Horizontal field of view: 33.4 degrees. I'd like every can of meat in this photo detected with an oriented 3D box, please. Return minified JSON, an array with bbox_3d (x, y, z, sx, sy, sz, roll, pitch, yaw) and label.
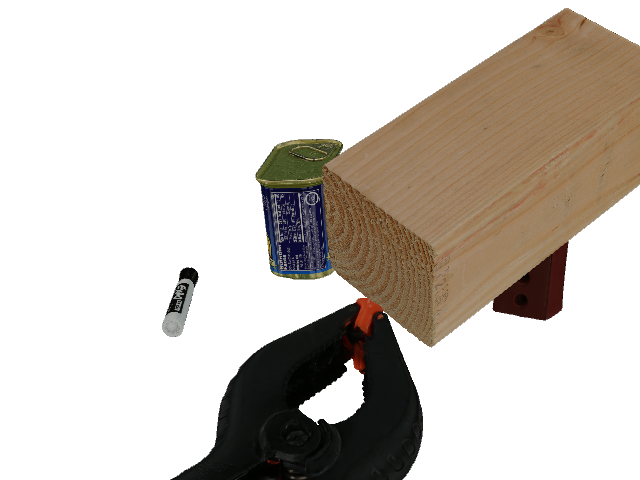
[{"bbox_3d":[-0.013,-0.026,0.851,0.057,0.084,0.102,-1,23,11],"label":"can of meat"}]

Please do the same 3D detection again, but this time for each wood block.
[{"bbox_3d":[0.109,-0.042,0.641,0.205,0.090,0.091,-35,53,-24],"label":"wood block"}]

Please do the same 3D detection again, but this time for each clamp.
[{"bbox_3d":[-0.002,0.090,0.391,0.120,0.039,0.171,26,50,18],"label":"clamp"}]

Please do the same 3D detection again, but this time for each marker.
[{"bbox_3d":[-0.130,0.055,1.003,0.020,0.020,0.121,0,22,1],"label":"marker"}]

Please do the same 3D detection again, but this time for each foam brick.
[{"bbox_3d":[0.194,0.028,0.982,0.053,0.078,0.051,9,15,28],"label":"foam brick"}]
